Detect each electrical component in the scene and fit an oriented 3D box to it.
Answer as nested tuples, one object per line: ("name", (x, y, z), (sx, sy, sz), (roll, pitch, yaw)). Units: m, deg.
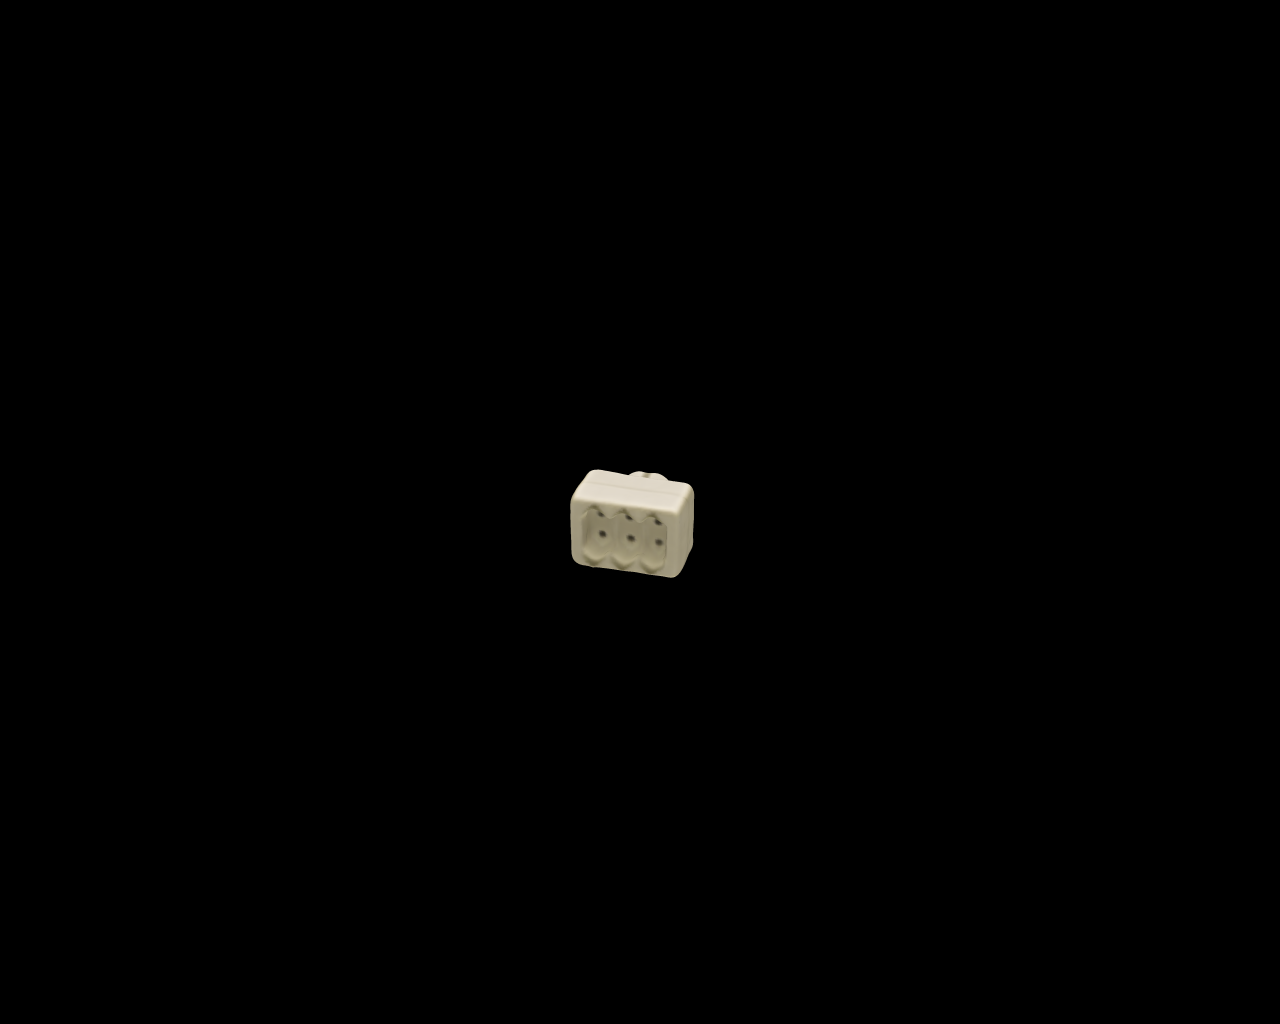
("electrical component", (0.001, -0.003, 0.650), (0.066, 0.047, 0.077), (8, 32, 14))
